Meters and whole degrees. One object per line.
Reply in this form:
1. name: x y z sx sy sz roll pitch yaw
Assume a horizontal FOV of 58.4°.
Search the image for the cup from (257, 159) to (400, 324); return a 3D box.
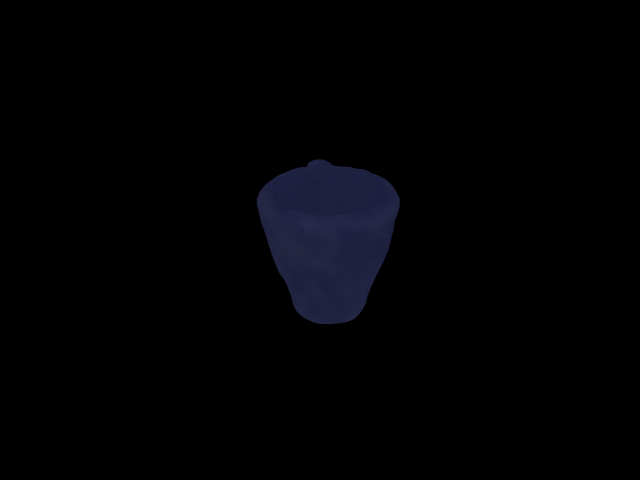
1. cup: 0.004 0.001 0.400 0.092 0.095 0.117 -4 29 -6
